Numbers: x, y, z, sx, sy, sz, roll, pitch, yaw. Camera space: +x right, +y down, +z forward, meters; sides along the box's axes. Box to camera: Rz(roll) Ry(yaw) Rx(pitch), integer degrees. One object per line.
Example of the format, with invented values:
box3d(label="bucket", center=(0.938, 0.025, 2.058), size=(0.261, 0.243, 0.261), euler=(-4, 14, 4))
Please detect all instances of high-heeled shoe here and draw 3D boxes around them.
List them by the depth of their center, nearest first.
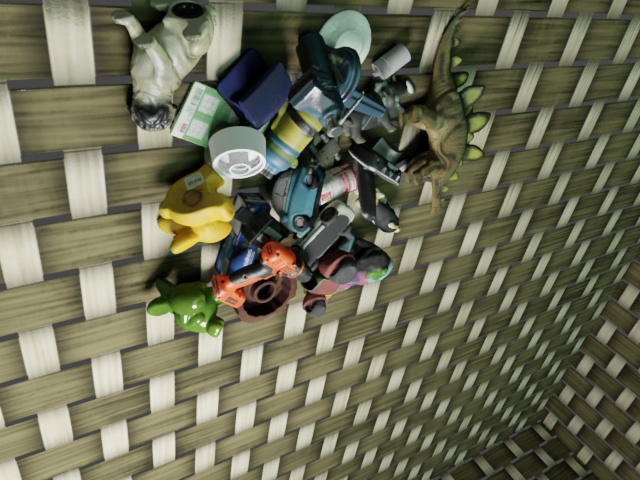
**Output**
box3d(label="high-heeled shoe", center=(0.277, -0.248, 1.333), size=(0.145, 0.086, 0.248), euler=(21, 93, -14))

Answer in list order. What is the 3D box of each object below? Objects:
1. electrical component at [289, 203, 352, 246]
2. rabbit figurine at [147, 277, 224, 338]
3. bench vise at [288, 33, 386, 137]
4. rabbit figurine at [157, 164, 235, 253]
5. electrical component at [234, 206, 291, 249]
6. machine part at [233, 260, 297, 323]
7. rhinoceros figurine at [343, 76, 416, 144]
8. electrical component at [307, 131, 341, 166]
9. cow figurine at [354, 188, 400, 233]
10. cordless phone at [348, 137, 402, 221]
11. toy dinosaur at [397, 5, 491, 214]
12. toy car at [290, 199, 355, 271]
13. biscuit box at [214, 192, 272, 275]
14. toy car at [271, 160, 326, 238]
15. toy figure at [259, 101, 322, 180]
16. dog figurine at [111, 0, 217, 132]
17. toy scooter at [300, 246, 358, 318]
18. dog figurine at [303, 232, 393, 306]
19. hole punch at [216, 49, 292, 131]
box3d(label="electrical component", center=(-0.003, -0.026, 1.291), size=(0.114, 0.058, 0.134), euler=(23, 108, -44))
box3d(label="rabbit figurine", center=(-0.280, 0.125, 1.146), size=(0.170, 0.159, 0.121), euler=(96, 8, -71))
box3d(label="bench vise", center=(0.048, -0.275, 1.005), size=(0.240, 0.224, 0.129), euler=(11, 134, -42))
box3d(label="rabbit figurine", center=(-0.235, -0.039, 1.066), size=(0.162, 0.122, 0.173), euler=(-35, 157, -5))
box3d(label="electrical component", center=(-0.124, -0.026, 1.114), size=(0.075, 0.048, 0.119), euler=(-45, 141, 1))
box3d(label="machine part", center=(-0.139, 0.117, 1.309), size=(0.179, 0.056, 0.179), euler=(-21, 133, -24))
box3d(label="rhinoceros figurine", center=(0.122, -0.288, 1.163), size=(0.190, 0.073, 0.111), euler=(-29, 126, -12))
box3d(label="electrical component", center=(0.011, -0.196, 1.185), size=(0.063, 0.021, 0.094), euler=(-43, 139, 1))
box3d(label="cow figurine", center=(0.140, -0.078, 1.327), size=(0.068, 0.098, 0.167), euler=(-40, 139, 6))
box3d(label="cordless phone", center=(0.130, -0.126, 1.209), size=(0.089, 0.184, 0.146), euler=(-10, 163, 32))
box3d(label="toy dinosaur", center=(0.284, -0.279, 1.234), size=(0.199, 0.105, 0.470), euler=(-11, 115, -15))
box3d(label="toy car", center=(-0.003, -0.004, 1.225), size=(0.201, 0.056, 0.073), euler=(-47, 133, 10))
box3d(label="biscuit box", center=(-0.171, -0.003, 1.178), size=(0.063, 0.059, 0.202), euler=(-1, 124, -37))
box3d(label="toy car", center=(-0.052, -0.093, 1.134), size=(0.109, 0.103, 0.161), euler=(-61, 163, -64))
box3d(label="toy figure", center=(-0.061, -0.200, 1.075), size=(0.180, 0.089, 0.082), euler=(-53, 153, 7))
box3d(label="dog figurine", center=(-0.240, -0.280, 0.882), size=(0.172, 0.121, 0.190), euler=(-20, 148, -20))
box3d(label="toy scooter", center=(0.003, 0.081, 1.282), size=(0.075, 0.135, 0.184), euler=(21, 113, -44))
box3d(label="dog figurine", center=(0.058, 0.099, 1.360), size=(0.219, 0.192, 0.108), euler=(-55, 146, -8))
box3d(label="hole punch", center=(-0.106, -0.266, 0.977), size=(0.142, 0.092, 0.115), euler=(-52, 139, -6))
